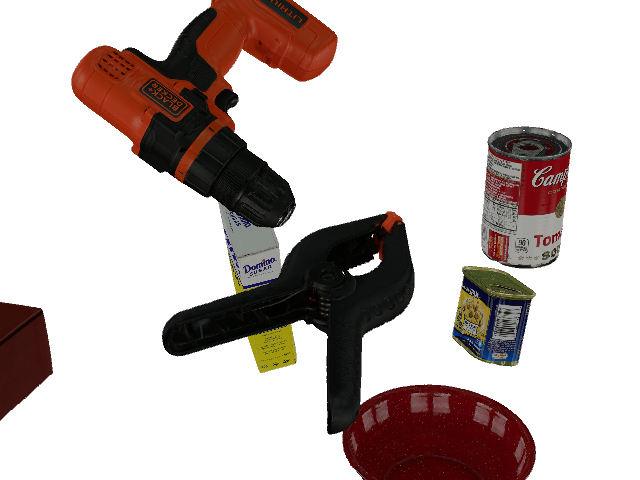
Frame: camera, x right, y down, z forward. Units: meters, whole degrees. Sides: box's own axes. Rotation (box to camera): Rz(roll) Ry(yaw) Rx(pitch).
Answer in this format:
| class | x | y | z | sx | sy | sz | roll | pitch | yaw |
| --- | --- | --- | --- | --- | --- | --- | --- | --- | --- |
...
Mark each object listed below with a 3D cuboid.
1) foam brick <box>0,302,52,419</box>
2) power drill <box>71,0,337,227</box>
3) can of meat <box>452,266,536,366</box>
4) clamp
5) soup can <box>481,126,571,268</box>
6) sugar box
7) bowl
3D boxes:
| class | x | y | z | sx | sy | sz | roll | pitch | yaw |
| --- | --- | --- | --- | --- | --- | --- | --- | --- | --- |
| foam brick | -0.225 | 0.082 | 0.713 | 0.053 | 0.051 | 0.078 | 7 | 29 | 23 |
| power drill | -0.063 | -0.112 | 0.797 | 0.187 | 0.184 | 0.057 | -51 | -2 | -41 |
| can of meat | 0.191 | 0.084 | 1.191 | 0.057 | 0.084 | 0.102 | 5 | 14 | -17 |
| clamp | 0.009 | 0.041 | 0.609 | 0.120 | 0.039 | 0.171 | 34 | 50 | 26 |
| soup can | 0.171 | -0.036 | 0.894 | 0.068 | 0.102 | 0.068 | 0 | 26 | 0 |
| sugar box | -0.061 | 0.038 | 1.022 | 0.048 | 0.093 | 0.176 | -17 | -43 | -6 |
| bowl | 0.099 | 0.190 | 0.907 | 0.162 | 0.055 | 0.162 | 0 | 28 | 0 |
